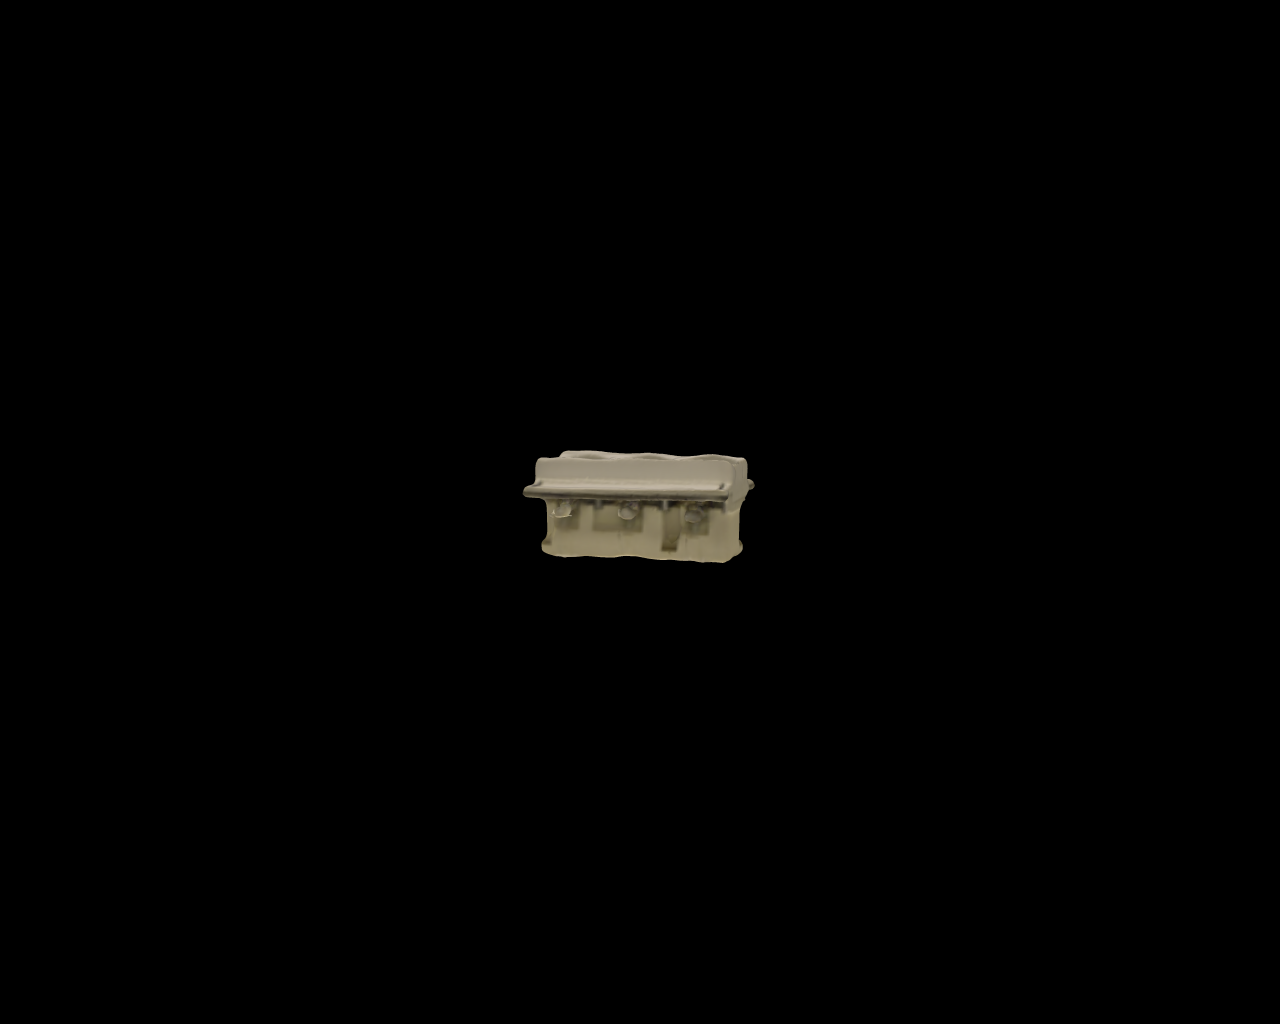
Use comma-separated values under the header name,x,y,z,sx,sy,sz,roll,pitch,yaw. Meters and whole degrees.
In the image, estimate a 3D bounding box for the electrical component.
name,x,y,z,sx,sy,sz,roll,pitch,yaw
electrical component,0.001,-0.003,0.650,0.121,0.063,0.079,2,8,18
